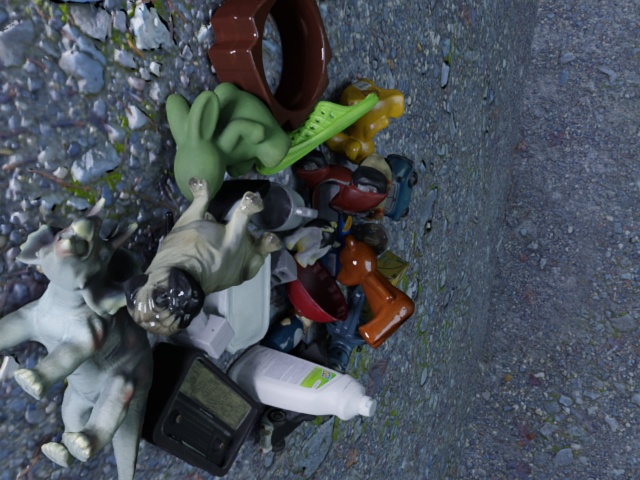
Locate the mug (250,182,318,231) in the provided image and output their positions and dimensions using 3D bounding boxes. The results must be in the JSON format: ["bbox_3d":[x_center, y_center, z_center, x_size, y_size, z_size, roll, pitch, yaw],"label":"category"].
[{"bbox_3d":[-0.055,-0.054,0.922,0.107,0.110,0.080,0,93,-74],"label":"mug"}]

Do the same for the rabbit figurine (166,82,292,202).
[{"bbox_3d":[-0.136,-0.131,0.734,0.170,0.121,0.158,-58,137,-38],"label":"rabbit figurine"}]

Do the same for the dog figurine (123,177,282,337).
[{"bbox_3d":[-0.142,0.046,0.636,0.190,0.121,0.172,-64,150,-31],"label":"dog figurine"}]

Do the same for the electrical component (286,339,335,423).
[{"bbox_3d":[-0.030,0.262,1.026,0.115,0.134,0.058,-32,146,4],"label":"electrical component"}]

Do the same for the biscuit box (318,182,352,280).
[{"bbox_3d":[0.028,-0.022,1.113,0.063,0.059,0.202,-18,115,-58],"label":"biscuit box"}]

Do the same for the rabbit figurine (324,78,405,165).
[{"bbox_3d":[0.088,-0.223,1.111,0.162,0.122,0.173,-47,156,-40],"label":"rabbit figurine"}]

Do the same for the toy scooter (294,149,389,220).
[{"bbox_3d":[0.031,-0.087,1.020,0.075,0.184,0.135,-75,-176,-58],"label":"toy scooter"}]

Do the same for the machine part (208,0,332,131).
[{"bbox_3d":[-0.072,-0.288,0.835,0.201,0.087,0.200,-62,146,-32],"label":"machine part"}]

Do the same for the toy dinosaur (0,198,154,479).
[{"bbox_3d":[-0.255,0.134,0.623,0.192,0.131,0.404,-49,144,-41],"label":"toy dinosaur"}]

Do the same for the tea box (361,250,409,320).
[{"bbox_3d":[0.140,0.120,1.285,0.098,0.068,0.169,-33,151,-52],"label":"tea box"}]

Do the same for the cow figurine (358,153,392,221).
[{"bbox_3d":[0.109,-0.108,1.153,0.194,0.086,0.127,92,6,-57],"label":"cow figurine"}]

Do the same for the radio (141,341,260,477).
[{"bbox_3d":[-0.188,0.261,0.809,0.131,0.073,0.229,-64,146,-27],"label":"radio"}]

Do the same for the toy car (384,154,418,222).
[{"bbox_3d":[0.160,-0.122,1.289,0.103,0.109,0.161,-11,121,-36],"label":"toy car"}]

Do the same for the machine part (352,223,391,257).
[{"bbox_3d":[0.117,-0.001,1.204,0.243,0.079,0.079,-10,108,-80],"label":"machine part"}]

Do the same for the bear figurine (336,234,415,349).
[{"bbox_3d":[0.085,0.094,1.040,0.132,0.196,0.120,-42,165,-5],"label":"bear figurine"}]

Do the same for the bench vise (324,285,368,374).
[{"bbox_3d":[0.057,0.190,1.148,0.223,0.129,0.240,-26,139,-64],"label":"bench vise"}]

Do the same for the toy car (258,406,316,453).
[{"bbox_3d":[-0.060,0.350,1.081,0.202,0.056,0.073,-24,125,-54],"label":"toy car"}]

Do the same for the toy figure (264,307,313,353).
[{"bbox_3d":[-0.051,0.166,1.041,0.154,0.058,0.064,-43,173,-49],"label":"toy figure"}]

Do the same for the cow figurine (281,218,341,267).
[{"bbox_3d":[-0.003,-0.005,1.008,0.098,0.068,0.167,-38,174,10],"label":"cow figurine"}]

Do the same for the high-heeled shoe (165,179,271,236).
[{"bbox_3d":[-0.149,-0.002,0.797,0.249,0.086,0.145,-29,126,-49],"label":"high-heeled shoe"}]
